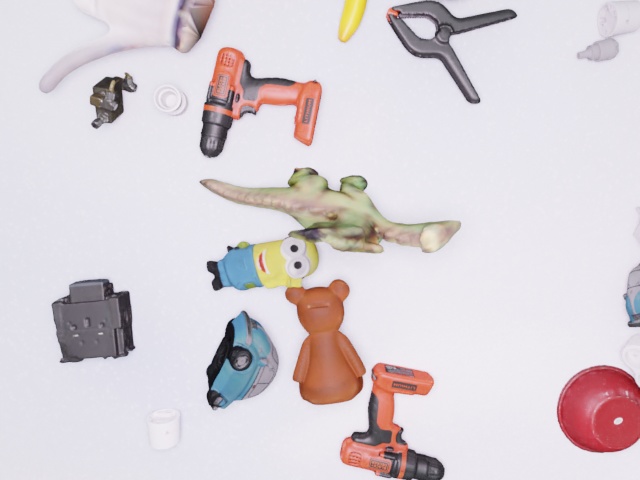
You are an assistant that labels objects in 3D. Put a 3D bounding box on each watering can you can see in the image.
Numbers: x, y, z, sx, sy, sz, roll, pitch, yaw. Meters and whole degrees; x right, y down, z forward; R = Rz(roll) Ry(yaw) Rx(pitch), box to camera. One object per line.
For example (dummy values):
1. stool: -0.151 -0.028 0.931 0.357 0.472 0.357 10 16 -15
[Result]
1. watering can: -0.292 -0.362 0.813 0.224 0.104 0.347 22 93 -3

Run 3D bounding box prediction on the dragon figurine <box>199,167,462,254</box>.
1. dragon figurine: 0.002 -0.039 0.776 0.410 0.245 0.121 7 101 -3
